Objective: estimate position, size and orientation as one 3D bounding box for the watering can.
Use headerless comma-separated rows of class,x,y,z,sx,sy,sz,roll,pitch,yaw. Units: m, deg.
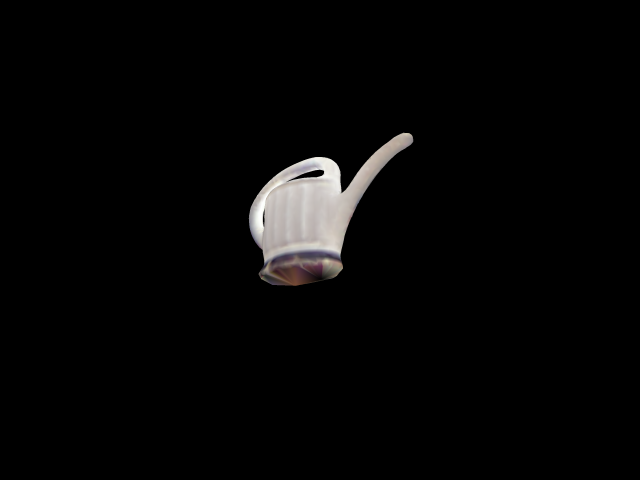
watering can,0.003,-0.043,0.850,0.345,0.228,0.103,-16,-26,37
